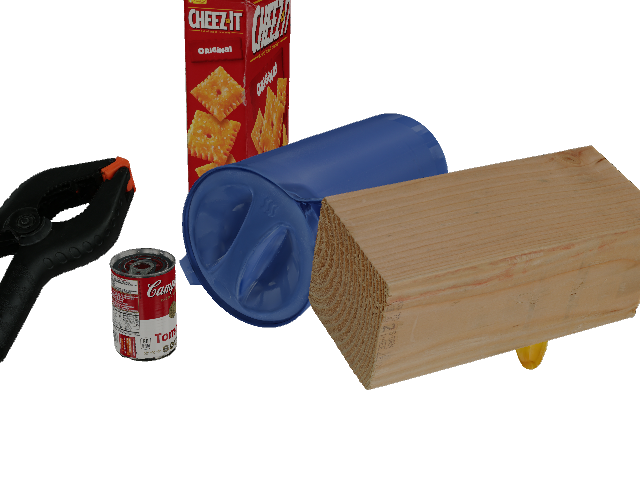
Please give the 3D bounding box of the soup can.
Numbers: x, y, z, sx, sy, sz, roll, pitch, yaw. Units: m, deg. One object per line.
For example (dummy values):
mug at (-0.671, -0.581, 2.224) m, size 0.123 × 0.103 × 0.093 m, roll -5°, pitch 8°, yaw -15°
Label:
soup can at (-0.186, 0.068, 1.127) m, size 0.068 × 0.102 × 0.068 m, roll 1°, pitch 23°, yaw -1°

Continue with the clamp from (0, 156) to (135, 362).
clamp at (-0.197, -0.002, 0.685) m, size 0.120 × 0.039 × 0.171 m, roll 31°, pitch 54°, yaw 17°

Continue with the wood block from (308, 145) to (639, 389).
wood block at (0.106, 0.014, 0.690) m, size 0.205 × 0.090 × 0.091 m, roll -12°, pitch 42°, yaw -23°

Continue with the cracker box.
cracker box at (-0.078, -0.151, 1.080) m, size 0.072 × 0.214 × 0.164 m, roll 7°, pitch 22°, yaw 11°

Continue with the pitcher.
pitcher at (0.000, -0.028, 0.916) m, size 0.149 × 0.145 × 0.242 m, roll 27°, pitch 33°, yaw 25°

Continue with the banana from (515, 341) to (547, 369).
banana at (0.190, 0.064, 1.110) m, size 0.069 × 0.037 × 0.198 m, roll -33°, pitch 38°, yaw -6°
